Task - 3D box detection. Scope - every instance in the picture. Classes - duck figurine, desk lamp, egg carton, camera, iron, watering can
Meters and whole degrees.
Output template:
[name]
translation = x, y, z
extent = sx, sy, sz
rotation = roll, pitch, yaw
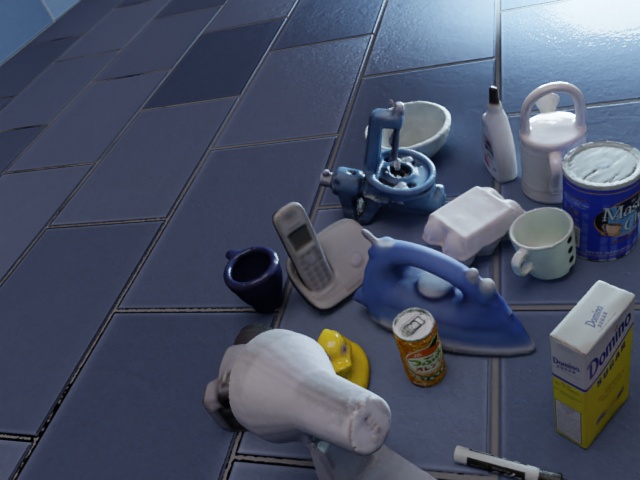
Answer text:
[duck figurine]
translation = 0.021, 0.155, 0.779
extent = 0.077, 0.086, 0.104
rotation = -24, 40, -4
[desk lamp]
translation = 0.019, 0.209, 0.620
extent = 0.202, 0.214, 0.118
rotation = 20, 55, 38
[egg carton]
translation = 0.240, -0.021, 0.897
extent = 0.150, 0.069, 0.107
rotation = -32, 41, -13
[camera]
translation = -0.080, 0.176, 0.785
extent = 0.143, 0.101, 0.137
rotation = -9, 41, 14
[iron]
translation = 0.164, 0.064, 0.778
extent = 0.257, 0.142, 0.119
rotation = 17, 53, 36
[watering can]
translation = 0.366, -0.166, 0.910
extent = 0.101, 0.194, 0.172
rotation = -19, 40, 2

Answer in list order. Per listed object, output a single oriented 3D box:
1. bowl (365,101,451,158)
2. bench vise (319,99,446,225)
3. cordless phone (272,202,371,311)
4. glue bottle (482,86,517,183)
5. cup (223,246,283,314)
[bowl]
translation = 0.175, -0.195, 1.115
extent = 0.167, 0.075, 0.167
rotation = -12, 41, 10
[bench vise]
translation = 0.093, -0.119, 0.951
extent = 0.207, 0.220, 0.121
rotation = -14, 41, 8
[cordless phone]
translation = 0.008, 0.003, 0.876
extent = 0.148, 0.185, 0.093
rotation = -38, 43, -20
[glue bottle]
translation = 0.300, -0.184, 0.973
extent = 0.037, 0.173, 0.078
rotation = -21, 40, 0
[cup]
translation = -0.105, 0.067, 0.922
extent = 0.092, 0.095, 0.117
rotation = -40, 44, -22
